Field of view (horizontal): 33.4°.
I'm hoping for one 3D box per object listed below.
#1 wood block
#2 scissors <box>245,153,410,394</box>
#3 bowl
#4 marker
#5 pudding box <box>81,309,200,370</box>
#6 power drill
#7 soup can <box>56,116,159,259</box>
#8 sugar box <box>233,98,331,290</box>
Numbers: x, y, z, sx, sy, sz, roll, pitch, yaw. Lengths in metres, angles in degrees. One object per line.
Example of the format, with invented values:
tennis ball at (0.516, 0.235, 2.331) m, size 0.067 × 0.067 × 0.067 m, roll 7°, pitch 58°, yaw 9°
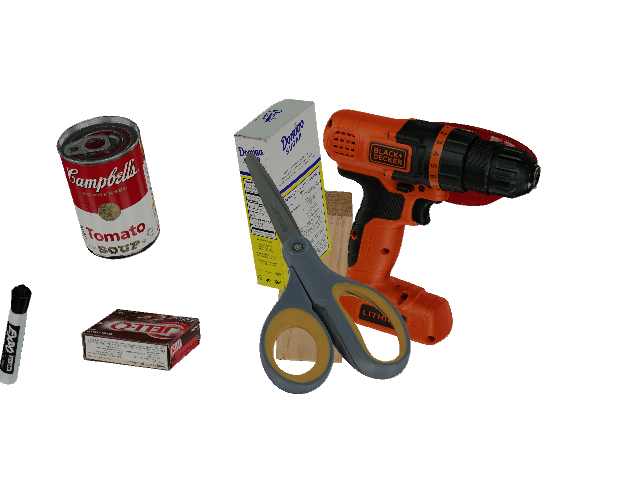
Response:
wood block at (-0.009, 0.045, 1.388) m, size 0.090 × 0.206 × 0.091 m, roll 3°, pitch 23°, yaw -1°
scissors at (-0.026, 0.021, 0.663) m, size 0.096 × 0.016 × 0.202 m, roll -30°, pitch 54°, yaw -23°
bowl at (0.161, -0.083, 1.214) m, size 0.162 × 0.055 × 0.162 m, roll 7°, pitch 25°, yaw -4°
marker at (-0.302, 0.093, 1.056) m, size 0.020 × 0.121 × 0.020 m, roll 13°, pitch 33°, yaw -9°
pudding box at (-0.210, 0.116, 1.254) m, size 0.114 × 0.039 × 0.090 m, roll 3°, pitch 15°, yaw 16°
power drill at (0.085, -0.010, 0.901) m, size 0.185 × 0.188 × 0.057 m, roll 16°, pitch 25°, yaw 25°
soup can at (-0.176, -0.044, 0.895) m, size 0.068 × 0.102 × 0.068 m, roll -4°, pitch 39°, yaw 3°
sugar box at (-0.036, -0.046, 1.089) m, size 0.048 × 0.176 × 0.093 m, roll 10°, pitch 34°, yaw 30°
